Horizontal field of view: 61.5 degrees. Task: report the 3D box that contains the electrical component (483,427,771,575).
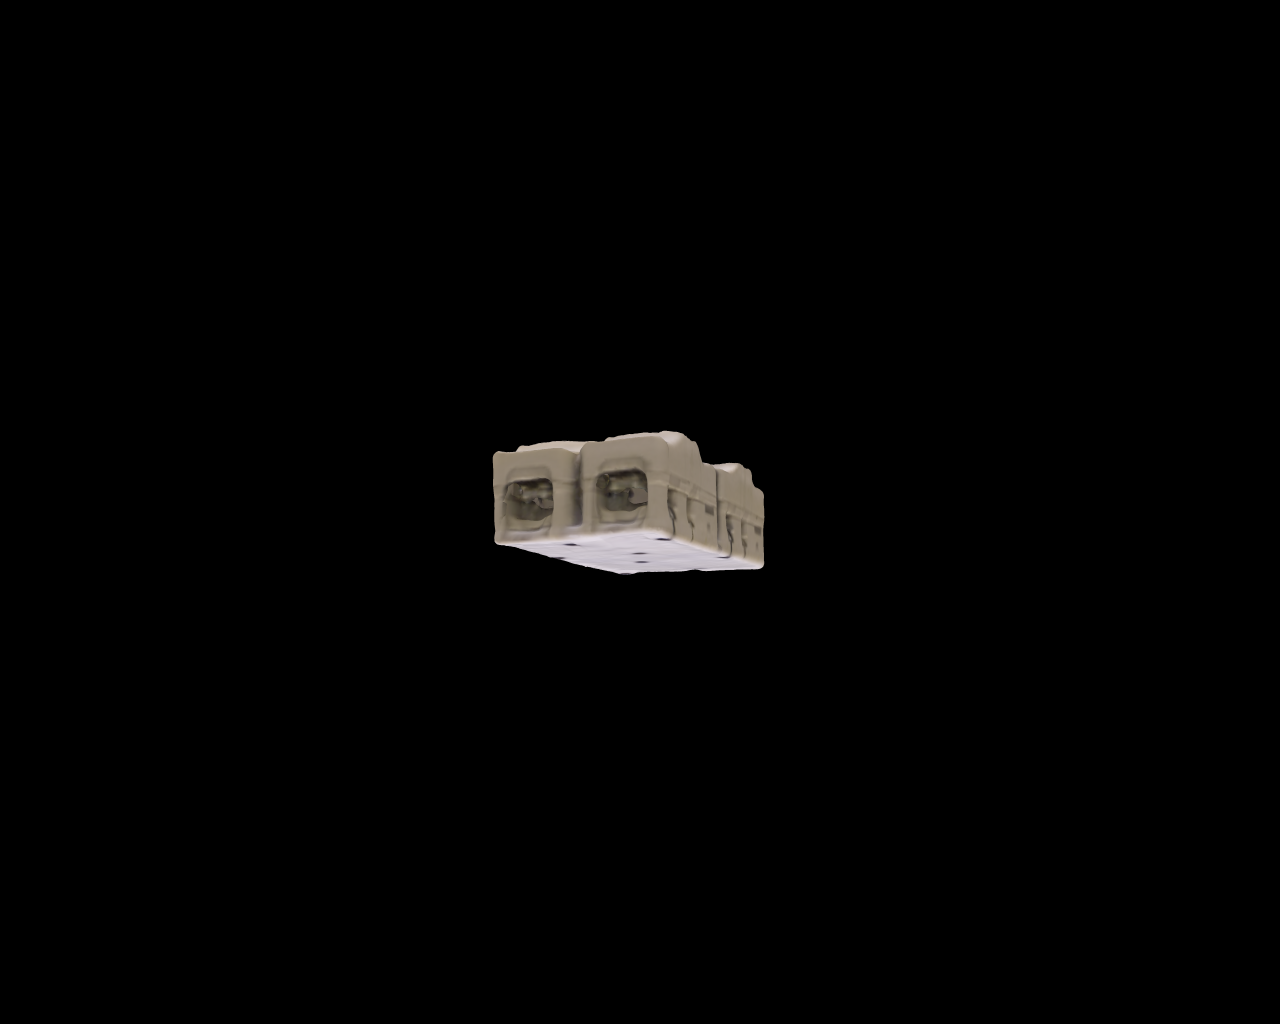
[{"bbox_3d":[0.001,-0.003,0.650,0.105,0.060,0.186,-4,-10,23],"label":"electrical component"}]
